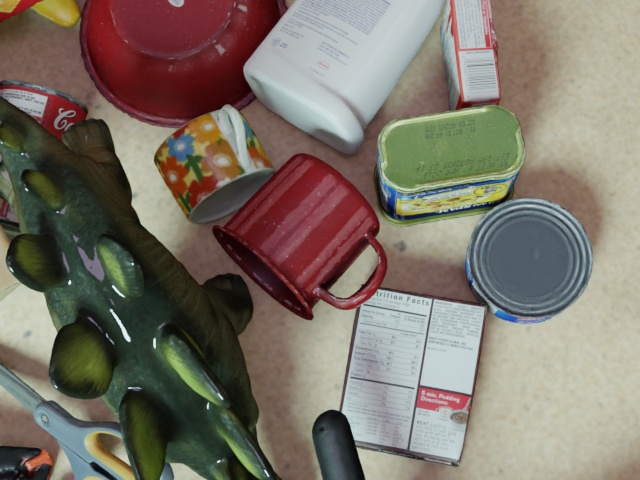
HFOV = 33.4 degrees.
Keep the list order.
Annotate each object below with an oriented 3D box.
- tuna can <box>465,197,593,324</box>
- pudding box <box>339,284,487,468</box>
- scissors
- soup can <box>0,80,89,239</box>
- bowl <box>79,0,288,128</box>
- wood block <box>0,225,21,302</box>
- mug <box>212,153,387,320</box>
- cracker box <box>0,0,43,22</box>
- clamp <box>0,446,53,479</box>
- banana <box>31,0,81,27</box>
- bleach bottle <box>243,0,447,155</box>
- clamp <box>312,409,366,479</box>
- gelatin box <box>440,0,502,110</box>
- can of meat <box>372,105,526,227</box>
[{"bbox_3d":[0.145,0.015,0.748,0.086,0.034,0.086,-1,77,3],"label":"tuna can"},{"bbox_3d":[0.062,0.093,0.733,0.090,0.039,0.113,10,76,6],"label":"pudding box"},{"bbox_3d":[-0.181,0.141,0.740,0.202,0.016,0.096,18,117,30],"label":"scissors"},{"bbox_3d":[-0.212,-0.055,0.765,0.068,0.068,0.102,11,79,5],"label":"soup can"},{"bbox_3d":[-0.105,-0.167,0.791,0.162,0.055,0.162,-1,78,2],"label":"bowl"},{"bbox_3d":[-0.286,-0.037,0.687,0.090,0.091,0.206,-30,92,-33],"label":"wood block"},{"bbox_3d":[-0.005,0.001,0.728,0.117,0.093,0.081,36,76,29],"label":"mug"},{"bbox_3d":[-0.312,-0.218,0.782,0.214,0.072,0.164,-23,76,12],"label":"cracker box"},{"bbox_3d":[-0.264,0.200,0.680,0.209,0.036,0.165,-18,63,-28],"label":"clamp"},{"bbox_3d":[-0.232,-0.253,0.825,0.069,0.037,0.198,-11,77,2],"label":"banana"},{"bbox_3d":[0.056,-0.189,0.780,0.103,0.068,0.250,33,79,24],"label":"bleach bottle"},{"bbox_3d":[0.027,0.189,0.644,0.039,0.171,0.120,-30,121,28],"label":"clamp"},{"bbox_3d":[0.107,-0.128,0.762,0.030,0.073,0.089,-4,76,0],"label":"gelatin box"},{"bbox_3d":[0.088,-0.051,0.740,0.102,0.084,0.057,-9,77,1],"label":"can of meat"}]
